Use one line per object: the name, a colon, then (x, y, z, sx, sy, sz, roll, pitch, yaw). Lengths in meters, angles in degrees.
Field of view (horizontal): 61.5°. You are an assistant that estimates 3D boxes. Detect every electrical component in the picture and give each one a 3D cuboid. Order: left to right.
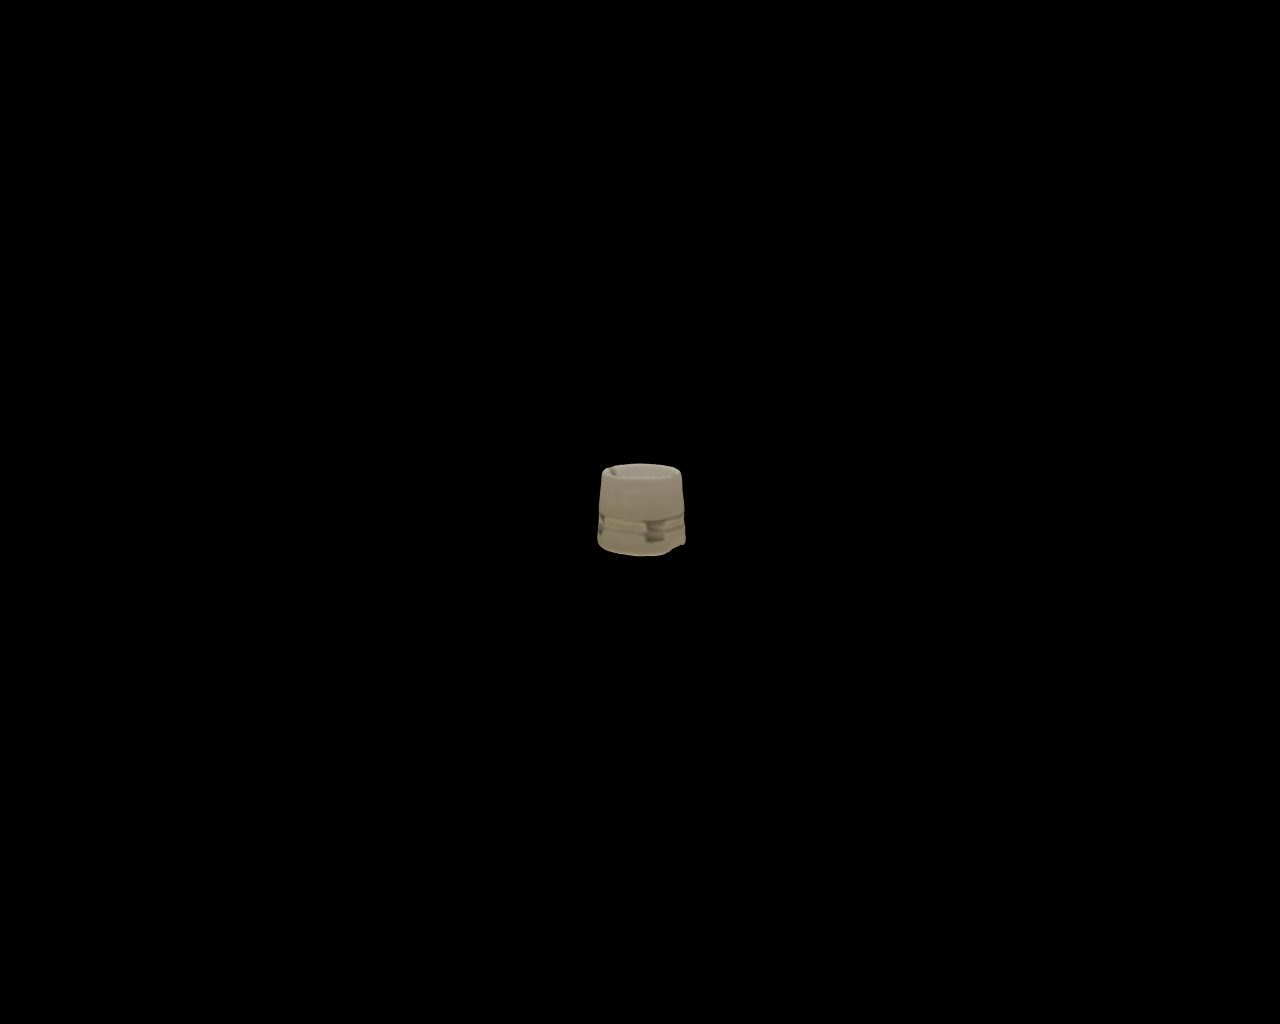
electrical component: (0.001, -0.003, 0.650, 0.055, 0.047, 0.055, 0, 12, 0)
